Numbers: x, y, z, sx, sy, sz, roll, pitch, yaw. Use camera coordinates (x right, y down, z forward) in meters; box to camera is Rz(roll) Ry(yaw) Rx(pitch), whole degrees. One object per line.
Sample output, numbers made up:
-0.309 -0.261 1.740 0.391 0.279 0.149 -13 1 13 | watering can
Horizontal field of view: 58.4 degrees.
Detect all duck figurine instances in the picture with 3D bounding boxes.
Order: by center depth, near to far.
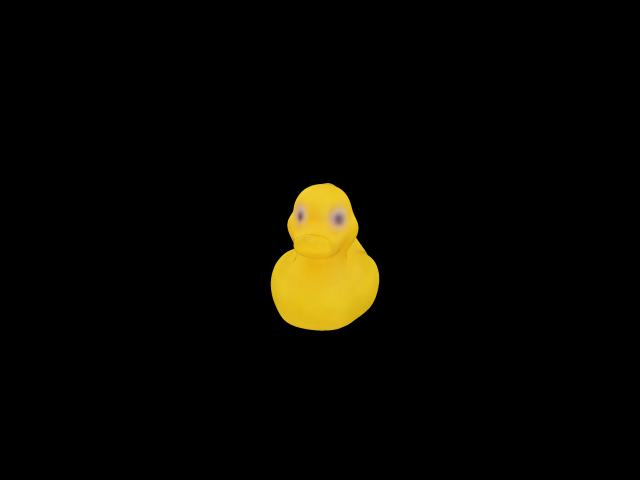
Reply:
0.004 0.001 0.400 0.077 0.086 0.104 5 25 11 | duck figurine
